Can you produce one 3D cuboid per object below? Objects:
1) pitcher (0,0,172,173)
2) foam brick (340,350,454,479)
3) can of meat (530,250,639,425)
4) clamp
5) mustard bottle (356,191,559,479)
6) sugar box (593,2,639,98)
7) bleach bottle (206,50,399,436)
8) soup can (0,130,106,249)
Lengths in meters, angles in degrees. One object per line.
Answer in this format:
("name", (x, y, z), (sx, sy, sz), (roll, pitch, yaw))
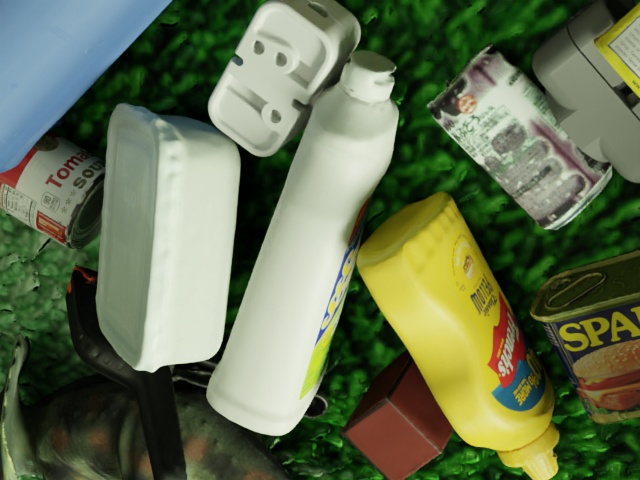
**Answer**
("pitcher", (-0.171, -0.160, 0.646), (0.243, 0.149, 0.145), (-36, 101, 26))
("foam brick", (0.059, 0.115, 0.721), (0.051, 0.078, 0.053), (44, 126, -2))
("can of meat", (0.191, 0.057, 0.642), (0.102, 0.057, 0.084), (-19, 108, 32))
("clamp", (-0.104, 0.087, 0.773), (0.210, 0.164, 0.036), (42, 124, 29))
("mustard bottle", (0.097, 0.070, 0.668), (0.058, 0.096, 0.191), (-24, 102, 31))
("sugar box", (0.224, -0.120, 0.495), (0.176, 0.048, 0.093), (-43, 84, 19))
("bleach bottle", (-0.004, 0.001, 0.677), (0.068, 0.102, 0.251), (23, 123, 9))
("soup can", (-0.202, -0.046, 0.769), (0.102, 0.068, 0.069), (30, 123, 8))
